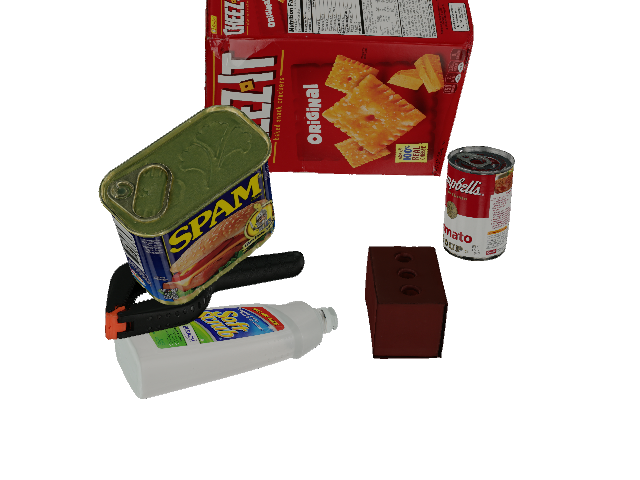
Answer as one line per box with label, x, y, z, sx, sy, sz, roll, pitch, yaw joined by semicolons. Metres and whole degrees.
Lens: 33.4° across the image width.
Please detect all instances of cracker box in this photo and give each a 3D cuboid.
cracker box;0.009;-0.129;0.902;0.213;0.072;0.164;0;-37;-6

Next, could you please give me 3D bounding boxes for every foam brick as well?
foam brick;0.063;0.045;0.795;0.053;0.051;0.078;0;32;-3

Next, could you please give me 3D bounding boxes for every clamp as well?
clamp;-0.139;0.029;1.011;0.165;0.036;0.209;26;37;28

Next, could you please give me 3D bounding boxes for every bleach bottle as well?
bleach bottle;-0.102;0.110;1.226;0.250;0.068;0.103;-11;33;-24

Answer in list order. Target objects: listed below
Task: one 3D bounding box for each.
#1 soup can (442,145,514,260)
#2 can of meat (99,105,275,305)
soup can;0.162;-0.038;1.104;0.068;0.102;0.068;0;27;0
can of meat;-0.076;-0.019;0.649;0.102;0.057;0.084;-37;-28;-20
